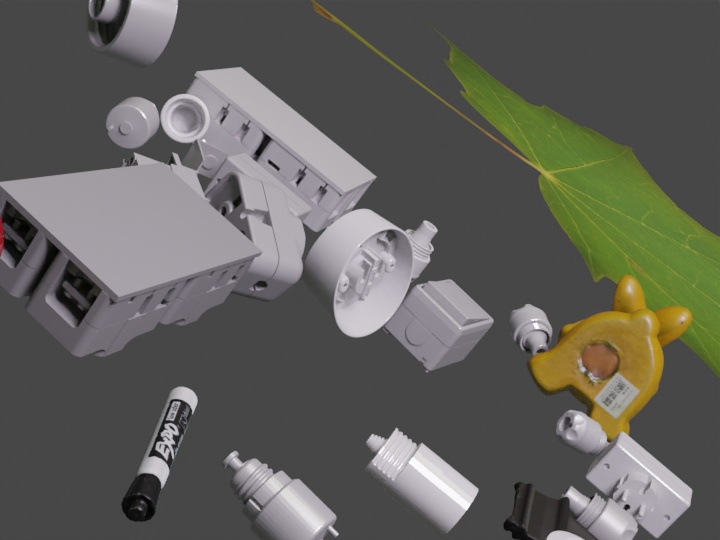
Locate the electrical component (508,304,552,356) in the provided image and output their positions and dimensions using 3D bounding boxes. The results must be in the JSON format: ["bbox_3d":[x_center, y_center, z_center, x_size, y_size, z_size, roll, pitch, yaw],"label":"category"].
[{"bbox_3d":[0.183,0.069,1.138,0.043,0.043,0.062,27,25,-24],"label":"electrical component"}]

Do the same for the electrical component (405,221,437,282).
[{"bbox_3d":[0.054,-0.021,1.095,0.043,0.062,0.043,32,21,-14],"label":"electrical component"}]

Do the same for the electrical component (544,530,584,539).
[{"bbox_3d":[0.148,0.225,0.743,0.080,0.051,0.080,32,21,-14],"label":"electrical component"}]

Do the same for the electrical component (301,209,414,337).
[{"bbox_3d":[0.000,0.000,0.923,0.064,0.099,0.099,41,20,27],"label":"electrical component"}]

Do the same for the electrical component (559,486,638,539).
[{"bbox_3d":[0.190,0.201,0.870,0.062,0.043,0.043,39,21,10],"label":"electrical component"}]

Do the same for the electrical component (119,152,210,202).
[{"bbox_3d":[-0.162,-0.061,0.865,0.064,0.042,0.081,20,26,-34],"label":"electrical component"}]

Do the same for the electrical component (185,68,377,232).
[{"bbox_3d":[-0.087,-0.121,1.084,0.186,0.060,0.105,39,21,6],"label":"electrical component"}]

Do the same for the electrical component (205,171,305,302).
[{"bbox_3d":[-0.085,-0.025,0.868,0.059,0.054,0.095,17,47,-42],"label":"electrical component"}]

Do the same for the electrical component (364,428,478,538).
[{"bbox_3d":[0.037,0.143,0.749,0.081,0.043,0.043,39,21,4],"label":"electrical component"}]

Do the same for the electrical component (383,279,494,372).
[{"bbox_3d":[0.078,0.046,0.993,0.062,0.061,0.096,44,22,19],"label":"electrical component"}]

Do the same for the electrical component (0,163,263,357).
[{"bbox_3d":[-0.162,-0.011,0.732,0.105,0.060,0.186,41,21,11],"label":"electrical component"}]

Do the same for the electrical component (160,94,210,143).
[{"bbox_3d":[-0.164,-0.141,1.009,0.045,0.045,0.055,33,1,-11],"label":"electrical component"}]

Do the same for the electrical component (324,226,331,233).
[{"bbox_3d":[-0.008,-0.012,1.003,0.055,0.048,0.066,35,20,16],"label":"electrical component"}]

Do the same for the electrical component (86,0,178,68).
[{"bbox_3d":[-0.238,-0.264,1.086,0.060,0.108,0.108,9,34,-40],"label":"electrical component"}]

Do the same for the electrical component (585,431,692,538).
[{"bbox_3d":[0.248,0.198,0.962,0.083,0.047,0.076,41,21,9],"label":"electrical component"}]

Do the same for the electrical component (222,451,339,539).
[{"bbox_3d":[-0.049,0.137,0.628,0.078,0.040,0.040,42,21,13],"label":"electrical component"}]

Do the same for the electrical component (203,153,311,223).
[{"bbox_3d":[-0.099,-0.056,0.947,0.083,0.047,0.076,40,21,7],"label":"electrical component"}]

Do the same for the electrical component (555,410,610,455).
[{"bbox_3d":[0.216,0.158,1.014,0.061,0.035,0.035,31,21,-21],"label":"electrical component"}]

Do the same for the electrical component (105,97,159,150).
[{"bbox_3d":[-0.199,-0.135,0.962,0.040,0.040,0.078,34,21,-8],"label":"electrical component"}]
